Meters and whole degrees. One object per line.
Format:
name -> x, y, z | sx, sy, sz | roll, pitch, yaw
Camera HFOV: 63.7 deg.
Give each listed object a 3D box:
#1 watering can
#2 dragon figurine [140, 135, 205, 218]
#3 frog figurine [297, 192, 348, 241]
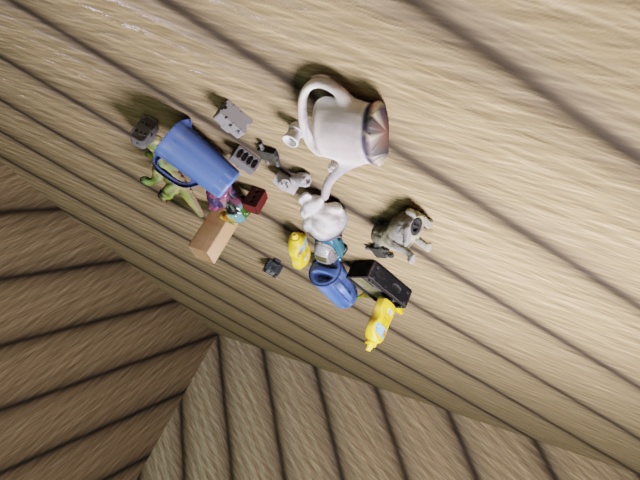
watering can -> 0.059, -0.220, 1.212 | 0.225, 0.106, 0.339 | 13, 137, 29
dragon figurine -> -0.488, -0.226, 1.806 | 0.241, 0.125, 0.404 | -12, 137, 42
frog figurine -> 0.005, -0.079, 1.572 | 0.136, 0.125, 0.157 | -24, 123, 18
